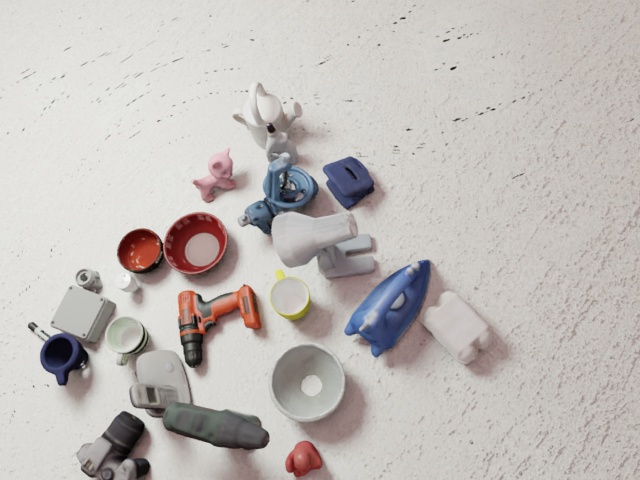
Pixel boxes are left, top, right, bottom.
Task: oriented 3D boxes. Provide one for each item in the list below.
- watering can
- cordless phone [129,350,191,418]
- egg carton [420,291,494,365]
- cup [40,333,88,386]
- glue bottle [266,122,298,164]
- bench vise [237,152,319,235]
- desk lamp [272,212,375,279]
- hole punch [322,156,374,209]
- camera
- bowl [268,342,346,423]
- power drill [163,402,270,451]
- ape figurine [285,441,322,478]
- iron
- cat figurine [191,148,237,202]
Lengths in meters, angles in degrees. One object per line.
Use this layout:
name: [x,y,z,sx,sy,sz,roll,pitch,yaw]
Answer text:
watering can: [-0.133,-0.317,1.420,0.173,0.194,0.101,-18,68,1]
cordless phone: [-0.357,0.303,1.226,0.094,0.185,0.147,-23,68,-1]
egg carton: [0.296,0.187,1.239,0.107,0.069,0.150,-40,70,-7]
cup: [-0.575,0.279,1.314,0.091,0.095,0.117,-14,68,3]
glue bottle: [-0.103,-0.237,1.397,0.078,0.173,0.037,-4,69,7]
bench vise: [-0.097,-0.103,1.321,0.121,0.220,0.207,32,77,18]
desk lamp: [0.012,0.005,1.269,0.203,0.214,0.118,-8,69,5]
hole punch: [0.070,-0.150,1.384,0.101,0.091,0.108,-36,69,-6]
camera: [-0.431,0.449,1.227,0.143,0.101,0.137,28,76,17]
bowl: [-0.024,0.309,1.236,0.167,0.075,0.167,-3,69,7]
power drill: [-0.191,0.381,1.161,0.229,0.208,0.075,8,71,11]
ape figurine: [-0.035,0.452,1.175,0.077,0.092,0.076,9,71,11]
iron: [0.162,0.121,1.244,0.118,0.141,0.258,35,78,18]
cat figurine: [-0.261,-0.167,1.423,0.128,0.118,0.067,-33,69,-5]
